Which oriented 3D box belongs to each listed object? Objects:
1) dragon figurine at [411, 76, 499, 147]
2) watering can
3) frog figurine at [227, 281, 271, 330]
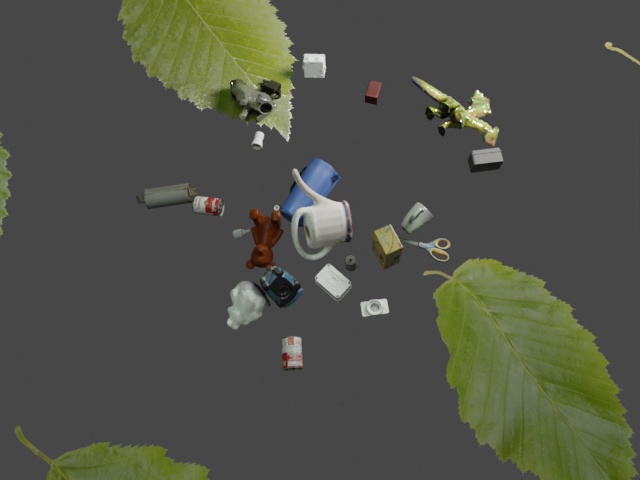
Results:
[{"bbox_3d":[0.556,-0.527,2.034,0.244,0.119,0.416,-19,68,-22],"label":"dragon figurine"},{"bbox_3d":[0.005,-0.090,1.798,0.225,0.342,0.105,-11,22,-19],"label":"watering can"},{"bbox_3d":[-0.259,0.223,1.751,0.161,0.121,0.137,-41,90,-24],"label":"frog figurine"}]
